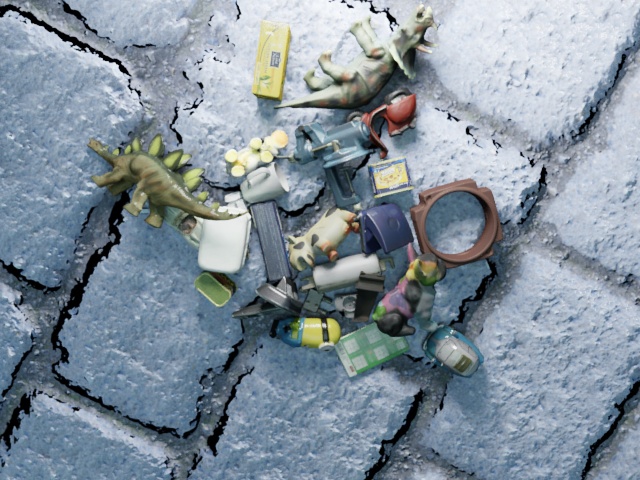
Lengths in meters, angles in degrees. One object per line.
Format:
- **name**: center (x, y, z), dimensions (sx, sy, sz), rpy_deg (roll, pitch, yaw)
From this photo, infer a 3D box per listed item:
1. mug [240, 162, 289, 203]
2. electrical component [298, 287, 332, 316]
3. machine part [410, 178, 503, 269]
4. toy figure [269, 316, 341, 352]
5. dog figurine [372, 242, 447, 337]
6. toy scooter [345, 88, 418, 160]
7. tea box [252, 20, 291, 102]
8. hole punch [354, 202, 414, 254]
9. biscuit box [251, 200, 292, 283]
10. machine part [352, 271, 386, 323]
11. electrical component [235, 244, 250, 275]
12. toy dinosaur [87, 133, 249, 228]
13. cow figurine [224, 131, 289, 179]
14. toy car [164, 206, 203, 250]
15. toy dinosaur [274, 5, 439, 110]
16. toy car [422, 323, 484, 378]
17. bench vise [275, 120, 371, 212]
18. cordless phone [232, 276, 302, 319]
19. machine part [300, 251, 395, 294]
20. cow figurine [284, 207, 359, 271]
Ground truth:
- **mug**: center (-0.144, -0.135, 1.319), dimensions (0.107, 0.109, 0.081), rpy_deg (-26, 72, 14)
- **electrical component**: center (-0.018, 0.159, 1.402), dimensions (0.094, 0.021, 0.063), rpy_deg (23, 99, -3)
- **machine part**: center (0.339, -0.040, 1.337), dimensions (0.202, 0.087, 0.200), rpy_deg (-16, 99, 4)
- **toy figure**: center (-0.036, 0.236, 1.386), dimensions (0.180, 0.082, 0.089), rpy_deg (12, 101, 1)
- **dog figurine**: center (0.215, 0.119, 1.315), dimensions (0.192, 0.108, 0.218), rpy_deg (-9, 122, 3)
- **toy scooter**: center (0.164, -0.277, 1.308), dimensions (0.184, 0.075, 0.135), rpy_deg (-26, 98, 7)
- **tea box**: center (-0.114, -0.421, 1.277), dimensions (0.068, 0.098, 0.169), rpy_deg (8, 100, 0)
- **hole punch**: center (0.161, -0.028, 1.312), dimensions (0.142, 0.092, 0.115), rpy_deg (-20, 106, -35)
- **biscuit box**: center (-0.121, 0.004, 1.361), dimensions (0.063, 0.059, 0.202), rpy_deg (-12, 98, 1)
- **machine part**: center (0.116, 0.144, 1.336), dimensions (0.084, 0.039, 0.138), rpy_deg (8, 112, -19)
- **electrical component**: center (-0.228, 0.040, 1.378), dimensions (0.078, 0.045, 0.102), rpy_deg (39, 95, 23)
- **toy dinosaur**: center (-0.382, -0.136, 1.280), dimensions (0.472, 0.105, 0.198), rpy_deg (34, 89, 16)
- **cow figurine**: center (-0.155, -0.207, 1.321), dimensions (0.167, 0.098, 0.068), rpy_deg (-29, 92, -14)
- **toy car**: center (-0.340, -0.050, 1.356), dimensions (0.201, 0.056, 0.073), rpy_deg (41, 97, -6)
- **toy dinosaur**: center (0.096, -0.392, 1.276), dimensions (0.405, 0.131, 0.192), rpy_deg (-42, 96, 12)
- **toy car**: center (0.348, 0.298, 1.380), dimensions (0.161, 0.103, 0.109), rpy_deg (37, 98, -3)
- **bench vise**: center (0.033, -0.176, 1.297), dimensions (0.224, 0.129, 0.240), rpy_deg (-18, 100, 16)
- **cordless phone**: center (-0.147, 0.161, 1.346), dimensions (0.184, 0.146, 0.089), rpy_deg (-15, 73, 9)
- **machine part**: center (0.068, 0.081, 1.362), dimensions (0.243, 0.079, 0.079), rpy_deg (-15, 98, 3)
- **cow figurine**: center (-0.003, -0.004, 1.337), dimensions (0.195, 0.127, 0.085), rpy_deg (-48, 138, -7)
